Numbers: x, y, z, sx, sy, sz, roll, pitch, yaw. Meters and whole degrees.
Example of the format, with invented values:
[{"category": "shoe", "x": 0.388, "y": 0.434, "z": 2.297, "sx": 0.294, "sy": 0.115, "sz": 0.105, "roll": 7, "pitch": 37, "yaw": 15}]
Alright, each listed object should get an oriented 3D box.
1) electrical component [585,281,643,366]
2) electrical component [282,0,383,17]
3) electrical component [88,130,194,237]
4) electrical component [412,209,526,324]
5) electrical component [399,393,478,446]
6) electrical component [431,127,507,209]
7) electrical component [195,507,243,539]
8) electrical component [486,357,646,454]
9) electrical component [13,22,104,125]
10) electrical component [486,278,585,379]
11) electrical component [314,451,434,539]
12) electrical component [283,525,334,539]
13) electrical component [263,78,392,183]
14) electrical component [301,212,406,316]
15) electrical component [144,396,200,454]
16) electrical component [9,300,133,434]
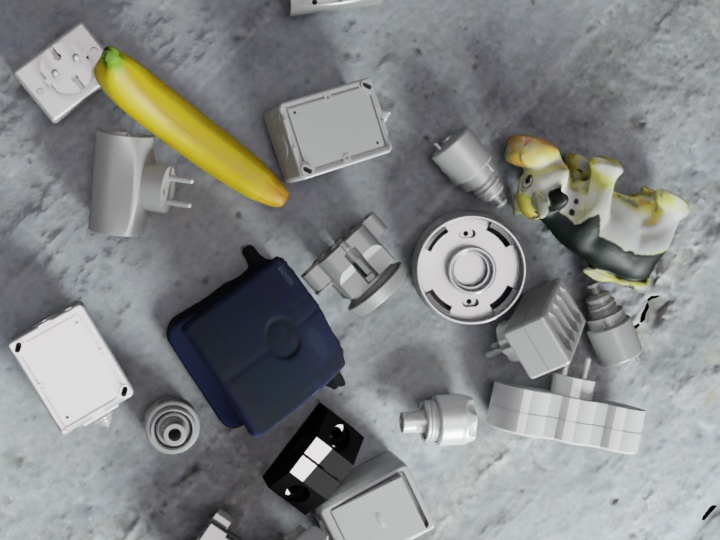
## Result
[{"category": "electrical component", "x": 0.216, "y": 0.047, "z": 0.936, "sx": 0.040, "sy": 0.040, "sz": 0.078, "roll": -24, "pitch": 98, "yaw": -11}, {"category": "electrical component", "x": -0.026, "y": -0.248, "z": 0.865, "sx": 0.077, "sy": 0.043, "sz": 0.079, "roll": -10, "pitch": 94, "yaw": -12}, {"category": "electrical component", "x": -0.168, "y": -0.065, "z": 0.830, "sx": 0.079, "sy": 0.043, "sz": 0.077, "roll": 8, "pitch": 100, "yaw": 6}, {"category": "electrical component", "x": 0.093, "y": -0.002, "z": 0.906, "sx": 0.099, "sy": 0.064, "sz": 0.099, "roll": 0, "pitch": 94, "yaw": 1}, {"category": "electrical component", "x": 0.065, "y": 0.126, "z": 0.904, "sx": 0.062, "sy": 0.043, "sz": 0.043, "roll": -2, "pitch": 93, "yaw": -11}, {"category": "electrical component", "x": 0.095, "y": -0.084, "z": 0.902, "sx": 0.040, "sy": 0.040, "sz": 0.078, "roll": -43, "pitch": 101, "yaw": -7}, {"category": "electrical component", "x": -0.110, "y": 0.235, "z": 0.869, "sx": 0.055, "sy": 0.048, "sz": 0.066, "roll": 35, "pitch": 85, "yaw": -4}, {"category": "electrical component", "x": 0.181, "y": 0.109, "z": 0.925, "sx": 0.138, "sy": 0.052, "sz": 0.073, "roll": 12, "pitch": 90, "yaw": -13}, {"category": "electrical component", "x": -0.220, "y": -0.149, "z": 0.809, "sx": 0.066, "sy": 0.077, "sz": 0.047, "roll": -39, "pitch": 100, "yaw": -8}, {"category": "electrical component", "x": 0.141, "y": 0.055, "z": 0.907, "sx": 0.076, "sy": 0.083, "sz": 0.047, "roll": -27, "pitch": 101, "yaw": 28}, {"category": "electrical component", "x": 0.004, "y": 0.202, "z": 0.885, "sx": 0.096, "sy": 0.061, "sz": 0.061, "roll": -27, "pitch": 98, "yaw": -10}, {"category": "electrical component", "x": -0.043, "y": 0.245, "z": 0.852, "sx": 0.057, "sy": 0.078, "sz": 0.058, "roll": -32, "pitch": 137, "yaw": -35}, {"category": "electrical component", "x": -0.022, "y": -0.113, "z": 0.867, "sx": 0.096, "sy": 0.061, "sz": 0.061, "roll": -20, "pitch": 97, "yaw": -19}, {"category": "electrical component", "x": 0.000, "y": 0.000, "z": 0.876, "sx": 0.078, "sy": 0.058, "sz": 0.057, "roll": -43, "pitch": 98, "yaw": -8}, {"category": "electrical component", "x": -0.147, "y": 0.124, "z": 0.846, "sx": 0.043, "sy": 0.062, "sz": 0.043, "roll": -1, "pitch": 92, "yaw": -13}, {"category": "electrical component", "x": -0.219, "y": 0.078, "z": 0.828, "sx": 0.062, "sy": 0.061, "sz": 0.096, "roll": -30, "pitch": 100, "yaw": -12}]
